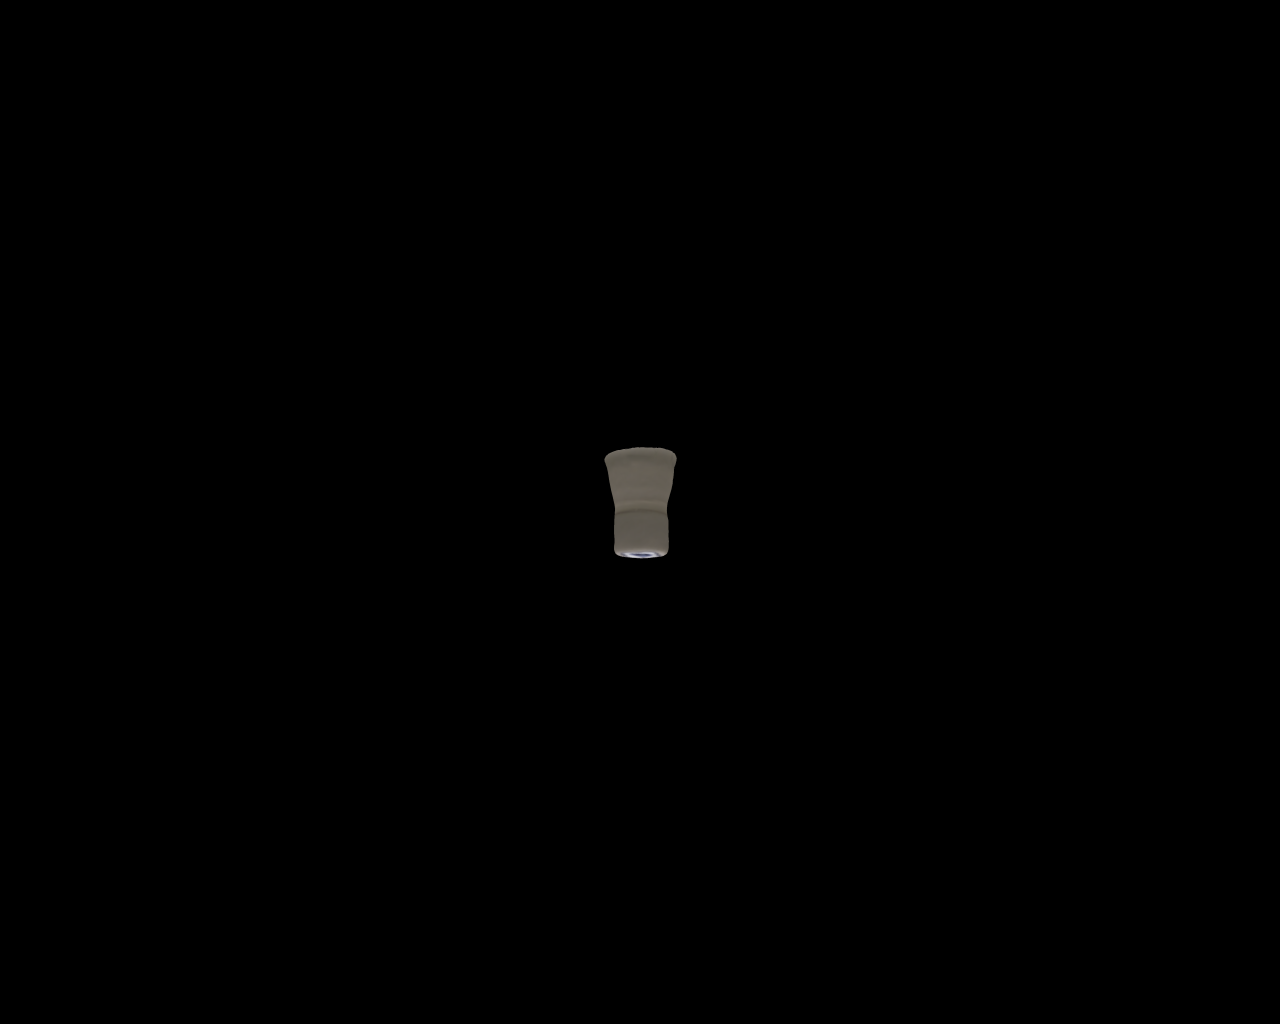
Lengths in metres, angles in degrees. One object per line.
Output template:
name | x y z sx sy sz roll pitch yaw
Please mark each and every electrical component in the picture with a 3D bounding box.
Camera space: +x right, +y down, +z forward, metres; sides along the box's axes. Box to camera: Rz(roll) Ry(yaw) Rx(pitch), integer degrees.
electrical component | 0.001 -0.003 0.650 0.044 0.065 0.044 0 -11 0
